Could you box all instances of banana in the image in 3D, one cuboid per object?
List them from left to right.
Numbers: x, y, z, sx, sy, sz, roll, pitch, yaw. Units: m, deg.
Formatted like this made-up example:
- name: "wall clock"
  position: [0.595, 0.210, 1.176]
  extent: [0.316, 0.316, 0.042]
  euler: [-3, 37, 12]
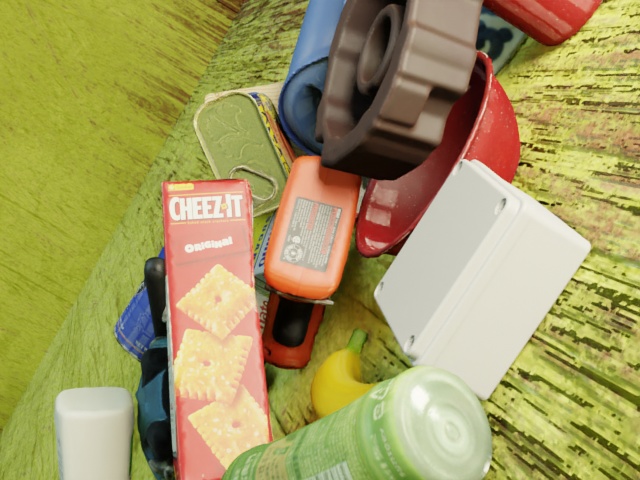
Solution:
- name: "banana"
  position: [0.029, 0.100, 0.706]
  extent: [0.069, 0.037, 0.198]
  euler: [-62, 15, -2]

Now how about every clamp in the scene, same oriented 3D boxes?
- name: "clamp"
  position: [-0.150, 0.114, 1.090]
  extent: [0.164, 0.036, 0.210]
  euler: [38, -125, -75]

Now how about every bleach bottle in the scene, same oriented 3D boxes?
- name: "bleach bottle"
  position: [-0.195, 0.261, 0.927]
  extent: [0.103, 0.068, 0.251]
  euler: [-158, 68, -77]

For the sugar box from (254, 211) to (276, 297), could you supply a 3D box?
- name: "sugar box"
  position: [-0.053, 0.012, 1.114]
  extent: [0.093, 0.048, 0.176]
  euler: [-66, 15, -19]

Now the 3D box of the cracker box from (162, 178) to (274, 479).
- name: "cracker box"
  position: [-0.078, 0.082, 0.798]
  extent: [0.164, 0.072, 0.214]
  euler: [110, 156, -71]

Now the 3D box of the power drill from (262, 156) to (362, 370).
- name: "power drill"
  position: [-0.006, 0.001, 0.849]
  extent: [0.188, 0.057, 0.184]
  euler: [98, -176, -73]

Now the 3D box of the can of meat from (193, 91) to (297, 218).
- name: "can of meat"
  position: [-0.057, -0.075, 0.903]
  extent: [0.057, 0.102, 0.084]
  euler: [-23, 6, 12]

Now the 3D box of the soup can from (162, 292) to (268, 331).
- name: "soup can"
  position: [-0.090, 0.071, 1.016]
  extent: [0.069, 0.102, 0.068]
  euler: [-54, 16, 23]

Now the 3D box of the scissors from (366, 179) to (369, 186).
- name: "scissors"
  position: [0.090, -0.145, 0.989]
  extent: [0.096, 0.016, 0.201]
  euler: [-40, 26, 52]

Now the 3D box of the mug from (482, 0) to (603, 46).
- name: "mug"
  position: [0.148, -0.189, 0.758]
  extent: [0.093, 0.081, 0.117]
  euler: [-64, 15, -11]

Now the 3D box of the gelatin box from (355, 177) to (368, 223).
- name: "gelatin box"
  position: [0.020, -0.042, 1.006]
  extent: [0.073, 0.030, 0.089]
  euler: [-40, 26, 49]

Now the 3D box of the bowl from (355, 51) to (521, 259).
- name: "bowl"
  position: [0.089, -0.047, 0.740]
  extent: [0.162, 0.055, 0.162]
  euler: [-54, 16, 23]

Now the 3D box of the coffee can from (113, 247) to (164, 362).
- name: "coffee can"
  position: [-0.164, 0.072, 1.251]
  extent: [0.140, 0.102, 0.103]
  euler: [-57, 15, 14]

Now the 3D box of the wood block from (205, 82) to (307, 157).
- name: "wood block"
  position: [-0.056, -0.088, 1.059]
  extent: [0.206, 0.090, 0.091]
  euler: [101, 161, -87]

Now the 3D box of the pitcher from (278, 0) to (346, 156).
- name: "pitcher"
  position: [0.045, -0.197, 0.950]
  extent: [0.149, 0.144, 0.242]
  euler: [-33, 35, 39]
